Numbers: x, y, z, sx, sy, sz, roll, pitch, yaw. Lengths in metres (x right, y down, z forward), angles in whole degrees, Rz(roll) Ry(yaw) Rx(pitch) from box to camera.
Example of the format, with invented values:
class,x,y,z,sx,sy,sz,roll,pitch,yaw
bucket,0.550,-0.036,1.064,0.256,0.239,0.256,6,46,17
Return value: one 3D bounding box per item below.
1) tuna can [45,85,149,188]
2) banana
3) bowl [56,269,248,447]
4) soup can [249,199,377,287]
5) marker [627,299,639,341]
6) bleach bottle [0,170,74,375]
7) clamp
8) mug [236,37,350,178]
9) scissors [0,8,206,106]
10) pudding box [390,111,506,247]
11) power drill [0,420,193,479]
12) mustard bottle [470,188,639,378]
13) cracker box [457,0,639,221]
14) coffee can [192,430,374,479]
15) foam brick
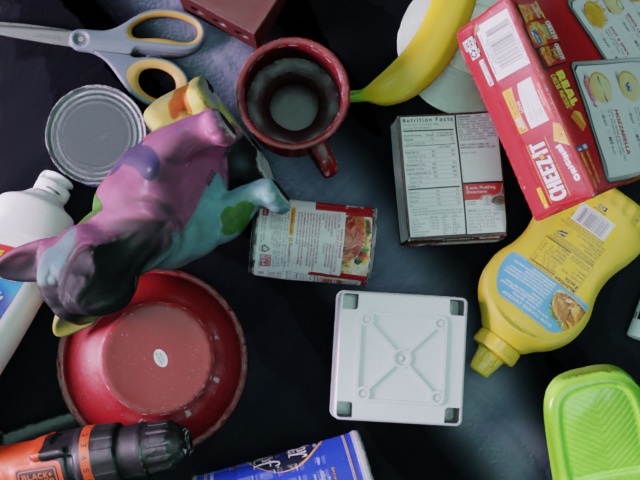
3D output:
class,x,y,z,sx,sy,sz,roll,pitch,yaw
tuna can,-0.190,-0.088,0.919,0.086,0.034,0.086,0,85,-1
banana,0.093,-0.190,0.911,0.069,0.037,0.198,32,93,5
bowl,-0.136,0.099,0.881,0.162,0.055,0.162,2,81,-12
soup can,-0.006,0.001,0.899,0.102,0.068,0.068,6,85,0
marker,0.296,0.029,0.928,0.020,0.020,0.121,21,85,0
bleach bottle,-0.284,0.048,0.873,0.102,0.068,0.250,25,68,4
clamp,-0.267,0.167,0.895,0.120,0.039,0.171,31,83,6
mug,-0.017,-0.105,0.900,0.093,0.081,0.117,-31,86,-4
scissors,-0.199,-0.156,0.933,0.201,0.016,0.096,-7,86,-2
pudding box,0.111,-0.053,0.917,0.090,0.039,0.113,-3,81,-5
power drill,-0.175,0.239,0.853,0.184,0.057,0.187,-11,99,10
mustard bottle,0.191,0.036,0.905,0.096,0.058,0.191,37,85,7
cracker box,0.227,-0.125,0.865,0.213,0.072,0.164,-21,86,-39
coffee can,-0.023,0.222,0.863,0.140,0.103,0.103,-15,86,-3
foam brick,-0.075,-0.209,0.923,0.078,0.053,0.051,29,85,2
